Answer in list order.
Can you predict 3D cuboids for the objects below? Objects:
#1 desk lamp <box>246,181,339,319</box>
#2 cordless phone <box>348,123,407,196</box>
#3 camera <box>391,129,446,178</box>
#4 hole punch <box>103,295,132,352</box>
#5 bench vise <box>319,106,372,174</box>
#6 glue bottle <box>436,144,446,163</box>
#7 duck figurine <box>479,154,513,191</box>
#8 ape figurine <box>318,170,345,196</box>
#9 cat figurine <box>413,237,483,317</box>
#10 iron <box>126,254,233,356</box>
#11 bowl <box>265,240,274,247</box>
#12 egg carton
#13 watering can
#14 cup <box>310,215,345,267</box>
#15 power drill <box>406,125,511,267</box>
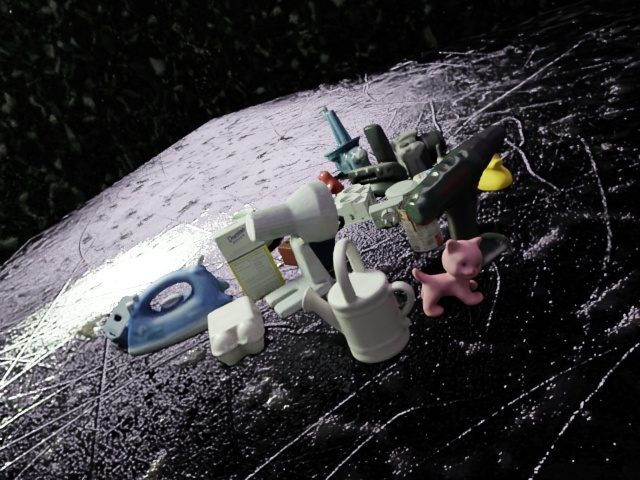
[{"bbox_3d":[-0.045,0.011,1.143,0.203,0.214,0.117,-31,24,-16],"label":"desk lamp"},{"bbox_3d":[0.133,-0.211,1.489,0.147,0.185,0.094,-10,27,30],"label":"cordless phone"},{"bbox_3d":[0.271,-0.251,1.550,0.137,0.101,0.143,-24,23,1],"label":"camera"},{"bbox_3d":[-0.443,0.189,1.306,0.101,0.091,0.108,-39,27,-32],"label":"hole punch"},{"bbox_3d":[0.081,-0.288,1.664,0.122,0.220,0.206,-37,26,-28],"label":"bench vise"},{"bbox_3d":[0.266,-0.117,1.170,0.037,0.173,0.078,-11,26,28],"label":"glue bottle"},{"bbox_3d":[0.376,-0.164,1.277,0.077,0.086,0.104,-28,23,-9],"label":"duck figurine"},{"bbox_3d":[0.024,-0.150,1.584,0.076,0.092,0.078,-17,24,17],"label":"ape figurine"},{"bbox_3d":[0.213,0.049,0.932,0.127,0.118,0.067,-20,23,9],"label":"cat figurine"},{"bbox_3d":[-0.325,0.138,1.235,0.258,0.142,0.118,-26,23,-5],"label":"iron"},{"bbox_3d":[-0.174,-0.006,1.488,0.167,0.075,0.167,-20,23,9],"label":"bowl"},{"bbox_3d":[-0.159,0.171,1.094,0.107,0.069,0.150,-26,23,-5],"label":"egg carton"},{"bbox_3d":[0.056,0.090,0.897,0.173,0.194,0.101,-23,23,4],"label":"watering can"},{"bbox_3d":[0.012,0.004,1.256,0.118,0.095,0.091,-27,23,-6],"label":"cup"},{"bbox_3d":[0.263,-0.065,1.015,0.230,0.209,0.075,-33,24,-19],"label":"power drill"}]
